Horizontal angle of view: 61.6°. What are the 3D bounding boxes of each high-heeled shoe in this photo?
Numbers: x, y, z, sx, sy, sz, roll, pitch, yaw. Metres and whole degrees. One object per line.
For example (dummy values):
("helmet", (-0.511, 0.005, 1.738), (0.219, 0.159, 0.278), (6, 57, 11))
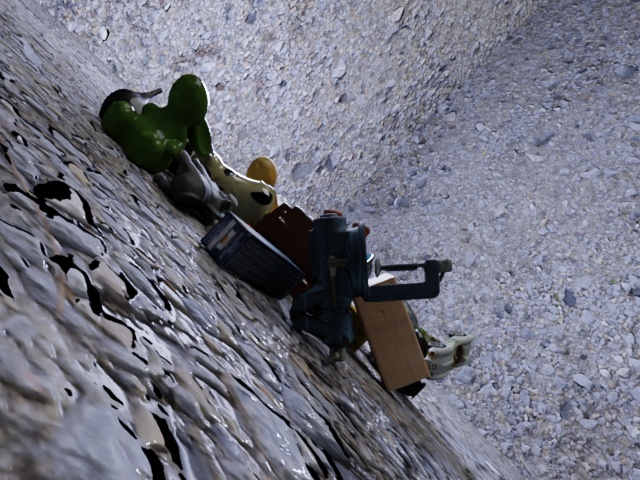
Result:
("high-heeled shoe", (-0.313, -0.171, 1.013), (0.086, 0.145, 0.248), (8, -51, 33))

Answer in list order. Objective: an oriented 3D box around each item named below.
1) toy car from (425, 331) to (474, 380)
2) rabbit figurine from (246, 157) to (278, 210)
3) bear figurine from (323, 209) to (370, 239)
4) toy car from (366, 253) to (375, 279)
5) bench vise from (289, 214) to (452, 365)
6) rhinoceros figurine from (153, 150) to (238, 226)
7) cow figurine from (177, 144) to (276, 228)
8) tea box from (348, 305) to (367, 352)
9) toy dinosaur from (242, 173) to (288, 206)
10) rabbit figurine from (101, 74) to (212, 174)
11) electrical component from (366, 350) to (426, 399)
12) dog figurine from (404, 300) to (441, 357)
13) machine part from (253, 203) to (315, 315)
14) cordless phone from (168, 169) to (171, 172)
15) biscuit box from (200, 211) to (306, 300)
("toy car", (0.279, 0.249, 1.164), (0.056, 0.073, 0.201), (16, 13, 34))
("rabbit figurine", (-0.152, -0.101, 1.184), (0.122, 0.173, 0.162), (40, 1, 32))
("bear figurine", (-0.005, 0.000, 1.167), (0.120, 0.132, 0.196), (25, -4, -31))
("toy car", (0.049, 0.087, 1.232), (0.109, 0.162, 0.102), (-33, 112, -56))
("bench vise", (0.075, 0.068, 0.793), (0.128, 0.241, 0.223), (72, 14, -75))
("rhinoceros figurine", (-0.197, -0.078, 0.897), (0.112, 0.073, 0.190), (43, 0, 11))
("cow figurine", (-0.179, -0.103, 1.028), (0.195, 0.127, 0.085), (21, 1, -11))
("tea box", (0.032, 0.151, 1.155), (0.169, 0.068, 0.098), (44, 0, -13))
("toy dinosaur", (-0.174, -0.075, 1.476), (0.192, 0.131, 0.405), (44, 6, 1))
("rabbit figurine", (-0.244, -0.193, 0.906), (0.121, 0.170, 0.159), (45, 1, 26))
("electrical component", (0.171, 0.295, 1.240), (0.115, 0.058, 0.134), (42, -3, 45))
("dog figurine", (0.194, 0.210, 1.280), (0.219, 0.108, 0.191), (49, -2, 13))
("machine part", (-0.026, 0.042, 0.991), (0.201, 0.087, 0.201), (45, -18, 15))
("cordless phone", (-0.337, -0.218, 1.184), (0.184, 0.089, 0.146), (38, -4, 46))
("biscuit box", (-0.093, 0.031, 0.801), (0.059, 0.063, 0.202), (44, -1, 29))
